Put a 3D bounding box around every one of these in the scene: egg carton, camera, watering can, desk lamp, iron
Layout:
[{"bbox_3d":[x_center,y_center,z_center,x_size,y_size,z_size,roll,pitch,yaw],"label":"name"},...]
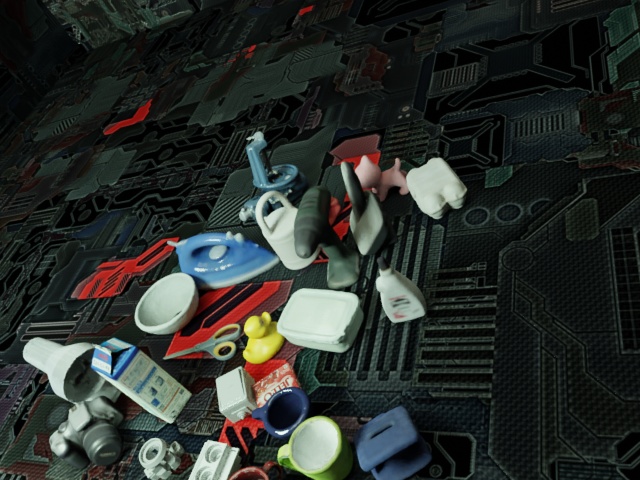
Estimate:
[{"bbox_3d":[0.256,-0.117,1.273,0.107,0.070,0.150,-28,40,5],"label":"egg carton"},{"bbox_3d":[-0.477,0.410,1.184,0.143,0.101,0.136,-43,41,-13],"label":"camera"},{"bbox_3d":[-0.075,-0.030,1.298,0.172,0.195,0.101,-5,47,28],"label":"watering can"},{"bbox_3d":[-0.528,0.294,1.245,0.202,0.214,0.118,6,53,36],"label":"desk lamp"},{"bbox_3d":[-0.238,0.028,1.384,0.257,0.142,0.118,-12,44,22],"label":"iron"}]

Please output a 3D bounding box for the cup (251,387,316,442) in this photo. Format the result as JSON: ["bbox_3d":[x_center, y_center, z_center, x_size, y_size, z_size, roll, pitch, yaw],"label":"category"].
[{"bbox_3d":[-0.054,0.321,1.009,0.117,0.095,0.091,-11,44,23],"label":"cup"}]

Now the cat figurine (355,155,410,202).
[{"bbox_3d":[0.138,-0.152,1.345,0.127,0.118,0.067,-20,42,15],"label":"cat figurine"}]

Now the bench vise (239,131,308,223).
[{"bbox_3d":[-0.131,-0.146,1.430,0.121,0.220,0.207,-1,49,32],"label":"bench vise"}]

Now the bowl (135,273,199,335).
[{"bbox_3d":[-0.352,0.165,1.371,0.167,0.075,0.167,-17,42,17],"label":"bowl"}]

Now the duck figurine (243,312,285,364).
[{"bbox_3d":[-0.127,0.198,1.187,0.077,0.086,0.105,18,61,43],"label":"duck figurine"}]

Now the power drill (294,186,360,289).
[{"bbox_3d":[0.011,0.004,1.198,0.075,0.209,0.229,-17,42,17],"label":"power drill"}]

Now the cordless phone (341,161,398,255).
[{"bbox_3d":[0.089,-0.071,1.242,0.094,0.186,0.147,-28,40,5],"label":"cordless phone"}]

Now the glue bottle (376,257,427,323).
[{"bbox_3d":[0.139,0.088,1.060,0.078,0.174,0.037,-19,42,15],"label":"glue bottle"}]

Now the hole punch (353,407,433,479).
[{"bbox_3d":[0.106,0.321,0.910,0.108,0.091,0.101,-32,40,0],"label":"hole punch"}]

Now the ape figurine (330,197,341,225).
[{"bbox_3d":[0.007,-0.083,1.379,0.077,0.092,0.076,-26,40,7],"label":"ape figurine"}]
